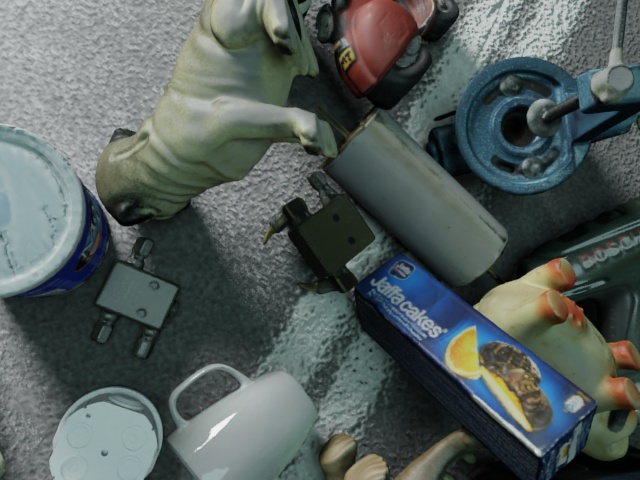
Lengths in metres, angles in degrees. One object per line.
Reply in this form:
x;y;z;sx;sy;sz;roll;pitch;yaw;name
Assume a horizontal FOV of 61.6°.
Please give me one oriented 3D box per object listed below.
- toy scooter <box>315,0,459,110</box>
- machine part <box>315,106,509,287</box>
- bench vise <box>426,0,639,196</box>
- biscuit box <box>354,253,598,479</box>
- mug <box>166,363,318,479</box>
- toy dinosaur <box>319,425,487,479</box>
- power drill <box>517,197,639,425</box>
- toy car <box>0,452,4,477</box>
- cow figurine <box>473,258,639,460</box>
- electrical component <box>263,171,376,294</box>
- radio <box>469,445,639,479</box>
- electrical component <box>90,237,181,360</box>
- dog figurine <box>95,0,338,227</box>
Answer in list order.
0.049;-0.208;0.488;0.135;0.075;0.184;39;53;-11;toy scooter
0.087;-0.037;0.491;0.243;0.079;0.079;41;76;-8;machine part
0.214;-0.104;0.460;0.224;0.240;0.128;-2;89;0;bench vise
0.110;0.093;0.428;0.059;0.203;0.062;-33;136;-18;biscuit box
-0.063;0.147;0.435;0.107;0.081;0.109;-35;88;-27;mug
-0.004;0.323;0.417;0.471;0.105;0.198;-45;101;-6;toy dinosaur
0.324;0.062;0.520;0.232;0.086;0.207;-17;100;4;power drill
-0.312;0.215;0.364;0.073;0.056;0.202;45;75;-7;toy car
0.206;0.120;0.471;0.195;0.127;0.085;49;47;-11;cow figurine
0.000;-0.001;0.481;0.102;0.045;0.078;50;61;-7;electrical component
0.240;0.266;0.486;0.229;0.073;0.131;4;86;-26;radio
-0.148;0.047;0.445;0.063;0.021;0.094;24;78;-13;electrical component
-0.098;-0.109;0.411;0.191;0.121;0.172;-12;84;10;dog figurine
